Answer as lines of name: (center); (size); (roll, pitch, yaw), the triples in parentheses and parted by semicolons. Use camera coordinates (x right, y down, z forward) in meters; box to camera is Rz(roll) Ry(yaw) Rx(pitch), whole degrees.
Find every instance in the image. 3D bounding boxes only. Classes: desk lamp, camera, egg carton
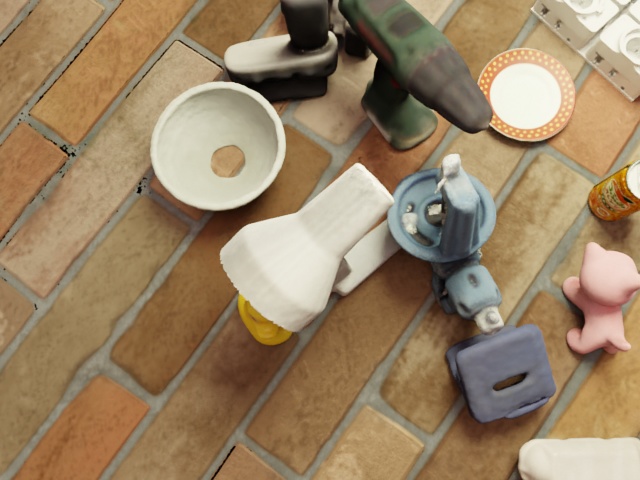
desk lamp: (0.006, 0.002, 0.636); (0.203, 0.213, 0.118); (-41, 80, -5)
camera: (0.023, -0.335, 0.755); (0.136, 0.101, 0.143); (13, 80, 5)
egg carton: (0.301, 0.279, 0.648); (0.150, 0.069, 0.107); (-3, 79, 2)

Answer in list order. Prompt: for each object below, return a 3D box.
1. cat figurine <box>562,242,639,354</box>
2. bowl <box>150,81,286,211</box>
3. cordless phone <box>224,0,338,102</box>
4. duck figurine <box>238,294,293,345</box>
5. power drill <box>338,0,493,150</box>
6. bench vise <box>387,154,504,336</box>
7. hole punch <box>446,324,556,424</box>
cat figurine: (0.332, 0.068, 0.661); (0.067, 0.118, 0.128); (-5, 79, 2)
bowl: (-0.123, -0.111, 0.732); (0.167, 0.075, 0.167); (0, 80, 2)
cordless phone: (-0.051, -0.248, 0.699); (0.147, 0.185, 0.094); (-12, 79, 0)
duck figurine: (-0.065, 0.074, 0.691); (0.077, 0.086, 0.104); (-8, 79, 1)
power drill: (0.105, -0.186, 0.670); (0.075, 0.208, 0.229); (-35, 80, -4)
bench vise: (0.160, -0.006, 0.629); (0.121, 0.220, 0.207); (-40, 80, -5)
hole punch: (0.214, 0.155, 0.663); (0.108, 0.091, 0.101); (-22, 79, -2)
